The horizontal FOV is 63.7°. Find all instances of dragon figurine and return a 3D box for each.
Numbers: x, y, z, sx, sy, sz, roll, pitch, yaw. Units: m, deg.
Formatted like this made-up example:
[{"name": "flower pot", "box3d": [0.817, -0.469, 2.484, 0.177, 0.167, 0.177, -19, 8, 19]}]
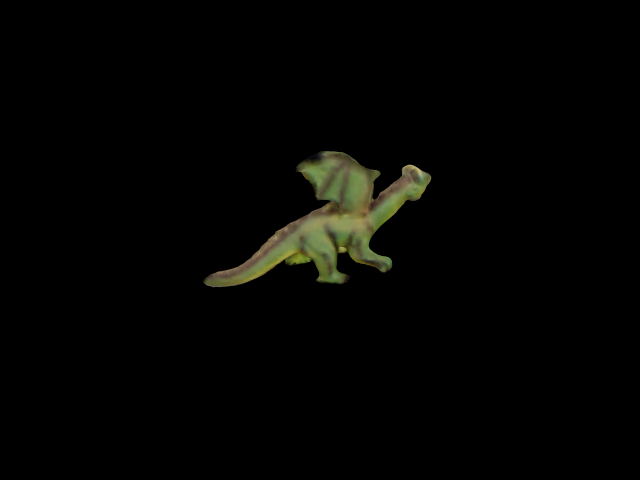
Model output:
[{"name": "dragon figurine", "box3d": [0.003, -0.043, 0.850, 0.412, 0.237, 0.125, -12, 37, -16]}]
